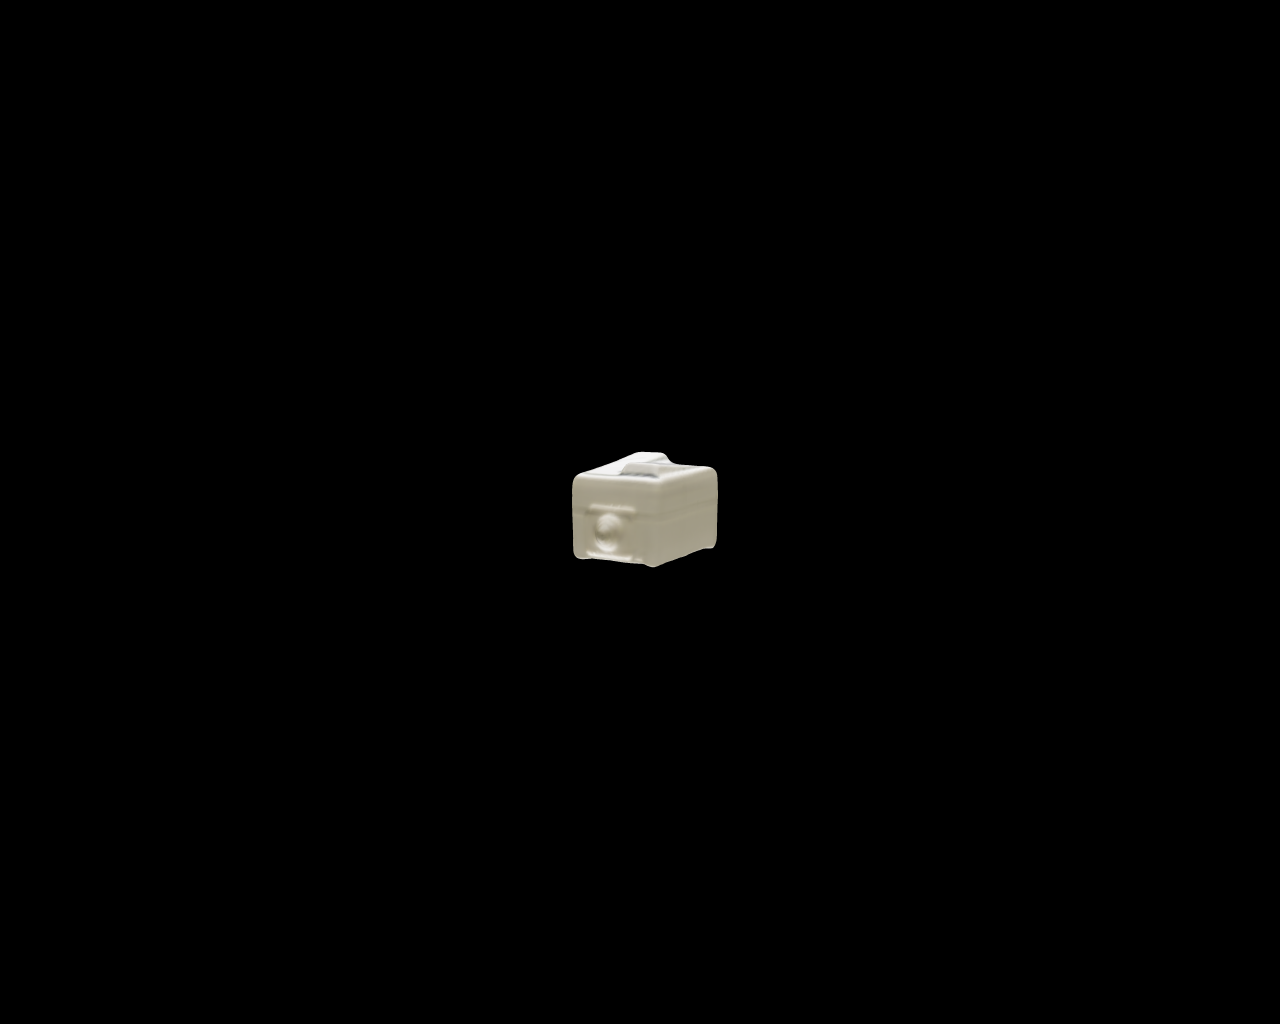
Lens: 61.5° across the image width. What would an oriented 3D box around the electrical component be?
[{"bbox_3d":[0.001,-0.003,0.650,0.062,0.061,0.096,6,11,31],"label":"electrical component"}]
